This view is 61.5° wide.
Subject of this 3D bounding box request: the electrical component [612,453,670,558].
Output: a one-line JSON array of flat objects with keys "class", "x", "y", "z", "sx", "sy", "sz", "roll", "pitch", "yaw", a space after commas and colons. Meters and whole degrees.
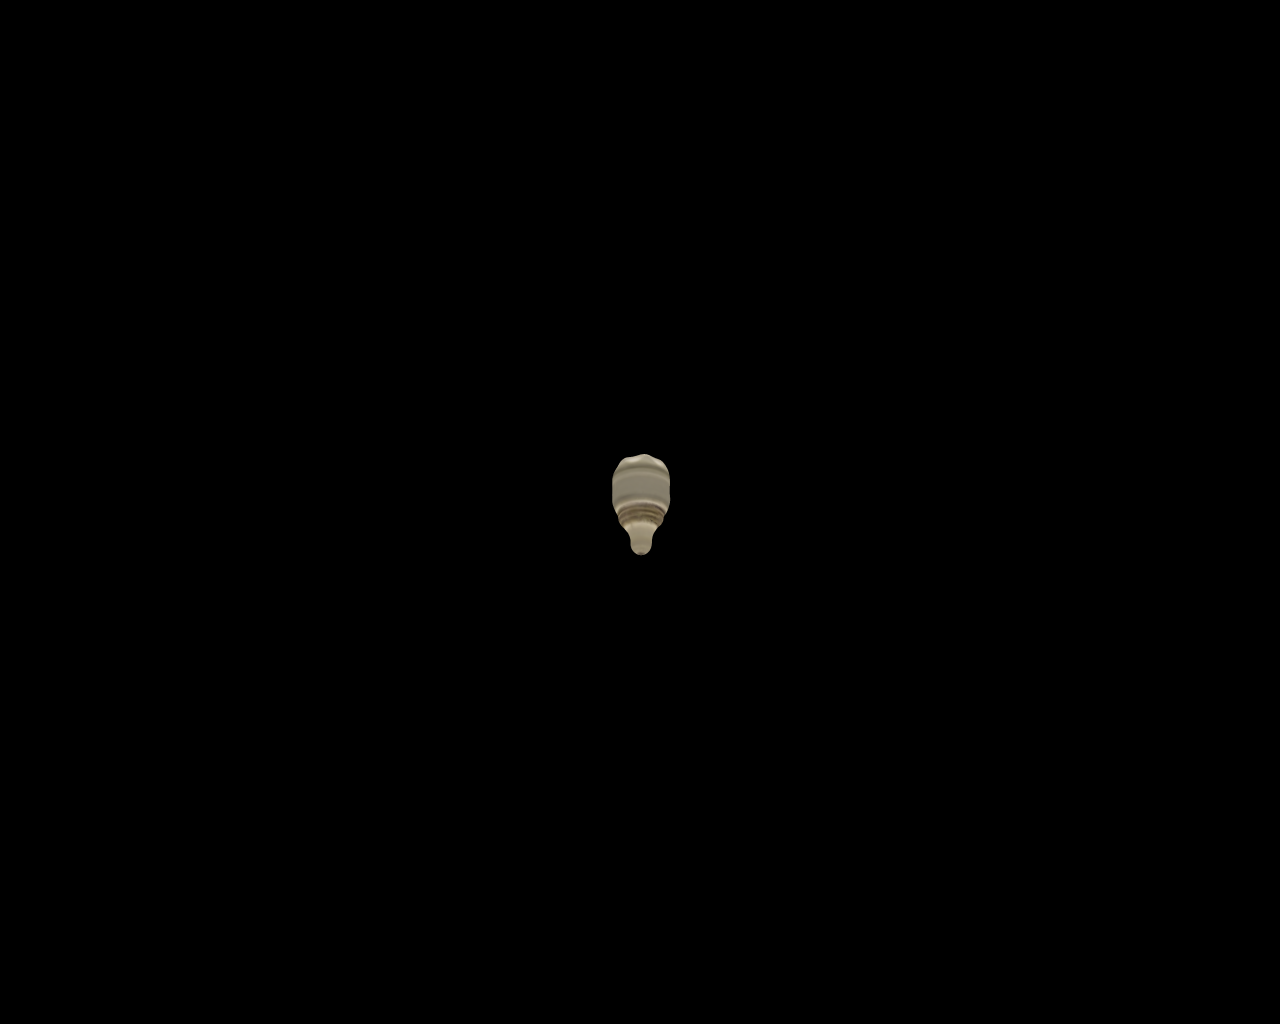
[{"class": "electrical component", "x": 0.001, "y": -0.003, "z": 0.650, "sx": 0.035, "sy": 0.061, "sz": 0.035, "roll": 0, "pitch": -24, "yaw": 0}]
